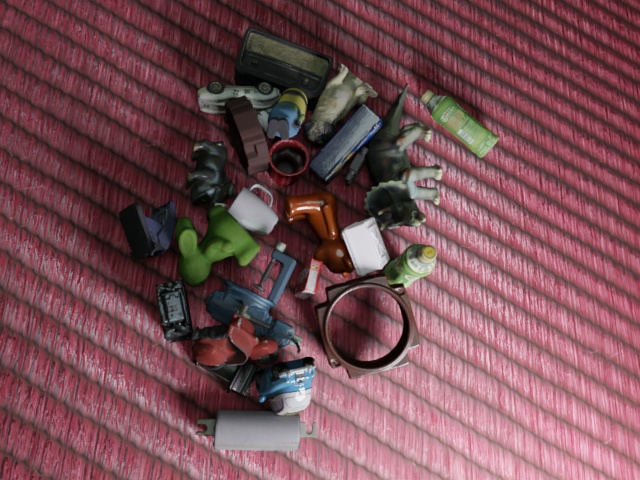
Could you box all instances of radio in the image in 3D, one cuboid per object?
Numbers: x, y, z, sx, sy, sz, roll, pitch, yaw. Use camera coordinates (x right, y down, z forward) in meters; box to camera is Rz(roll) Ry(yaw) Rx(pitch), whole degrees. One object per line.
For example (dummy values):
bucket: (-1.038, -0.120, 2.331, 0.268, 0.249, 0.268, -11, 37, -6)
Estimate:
radio: (-0.094, -0.422, 1.338, 0.230, 0.073, 0.131, 18, 70, -3)

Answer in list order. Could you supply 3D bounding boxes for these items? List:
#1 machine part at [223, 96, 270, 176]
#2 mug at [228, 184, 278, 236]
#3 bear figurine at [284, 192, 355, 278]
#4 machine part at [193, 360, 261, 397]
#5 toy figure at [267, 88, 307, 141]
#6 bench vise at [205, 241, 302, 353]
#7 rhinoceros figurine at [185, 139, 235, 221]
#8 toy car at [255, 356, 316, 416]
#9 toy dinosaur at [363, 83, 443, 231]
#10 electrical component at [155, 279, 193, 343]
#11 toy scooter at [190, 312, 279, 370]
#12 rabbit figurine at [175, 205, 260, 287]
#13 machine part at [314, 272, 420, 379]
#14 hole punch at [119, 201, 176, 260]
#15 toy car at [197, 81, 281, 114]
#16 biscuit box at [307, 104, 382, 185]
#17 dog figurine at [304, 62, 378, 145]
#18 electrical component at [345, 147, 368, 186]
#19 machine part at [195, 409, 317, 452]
machine part: (-0.168, -0.234, 1.220, 0.056, 0.179, 0.179, -20, 78, -13)
mug: (-0.146, -0.066, 1.222, 0.107, 0.081, 0.109, 36, 64, -9)
bear figurine: (0.002, -0.005, 1.208, 0.132, 0.120, 0.195, -12, 83, -7)
machine part: (-0.200, 0.267, 1.126, 0.139, 0.039, 0.084, 31, 76, -1)
toy figure: (-0.072, -0.289, 1.237, 0.082, 0.089, 0.180, 31, 30, -6)
bench vise: (-0.112, 0.123, 1.141, 0.224, 0.129, 0.240, 25, 79, 3)
rhinoceros figurine: (-0.251, -0.136, 1.228, 0.112, 0.073, 0.190, 6, 70, -20)
toy car: (-0.060, 0.295, 1.073, 0.109, 0.161, 0.103, -6, 73, -28)
toy dinosaur: (0.179, -0.188, 1.297, 0.192, 0.131, 0.405, -11, 66, -4)
electrical component: (-0.295, 0.146, 1.095, 0.058, 0.134, 0.115, -13, 78, -14)
toy scooter: (-0.177, 0.192, 1.037, 0.184, 0.135, 0.075, -4, 48, 16)
rabbit figurine: (-0.234, 0.021, 1.126, 0.170, 0.121, 0.159, -44, 118, -4)
machine part: (0.100, 0.181, 1.146, 0.201, 0.087, 0.201, -14, 90, 0)
hole punch: (-0.357, -0.022, 1.144, 0.092, 0.142, 0.115, -16, 92, -43)
toy car: (-0.193, -0.339, 1.295, 0.202, 0.073, 0.056, -1, 70, -10)
biscuit box: (0.061, -0.227, 1.280, 0.063, 0.059, 0.202, 43, 91, 9)
dog figurine: (0.037, -0.325, 1.333, 0.121, 0.172, 0.190, 41, 105, 10)
electrical component: (0.089, -0.178, 1.293, 0.021, 0.063, 0.094, 29, 84, 8)
machine part: (-0.127, 0.383, 1.082, 0.243, 0.079, 0.079, 6, 72, -9)
